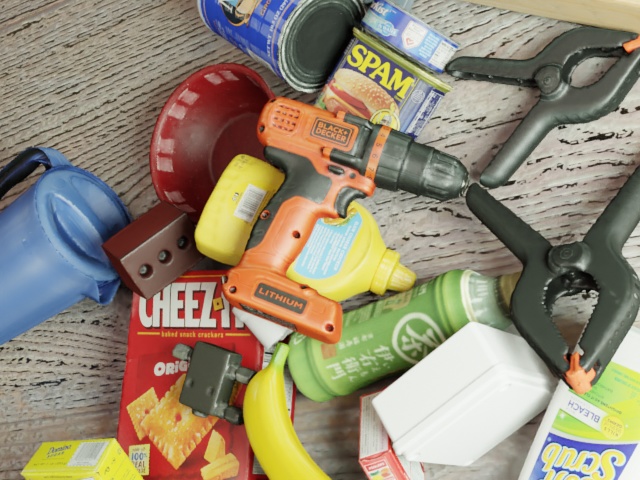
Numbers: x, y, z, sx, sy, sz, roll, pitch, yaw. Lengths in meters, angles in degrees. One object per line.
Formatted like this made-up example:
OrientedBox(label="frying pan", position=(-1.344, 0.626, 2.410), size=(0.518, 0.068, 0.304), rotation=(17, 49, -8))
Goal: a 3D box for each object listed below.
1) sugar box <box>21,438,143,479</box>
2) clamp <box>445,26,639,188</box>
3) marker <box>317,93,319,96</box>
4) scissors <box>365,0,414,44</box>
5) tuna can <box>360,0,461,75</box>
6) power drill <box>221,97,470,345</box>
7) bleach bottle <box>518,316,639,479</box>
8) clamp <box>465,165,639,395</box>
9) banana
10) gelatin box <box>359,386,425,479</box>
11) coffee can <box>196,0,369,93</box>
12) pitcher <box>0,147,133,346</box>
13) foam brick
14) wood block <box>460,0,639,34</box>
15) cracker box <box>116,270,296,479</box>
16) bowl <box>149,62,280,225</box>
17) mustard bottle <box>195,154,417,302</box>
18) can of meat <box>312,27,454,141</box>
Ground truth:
OrientedBox(label="sugar box", position=(-0.186, 0.258, 0.977), size=(0.093, 0.176, 0.048), rotation=(-8, 35, 32))
OrientedBox(label="clamp", position=(0.184, -0.131, 0.877), size=(0.172, 0.039, 0.120), rotation=(-31, 73, 20))
OrientedBox(label="marker", position=(0.012, -0.099, 1.000), size=(0.020, 0.020, 0.121), rotation=(-17, 71, 30))
OrientedBox(label="scissors", position=(0.099, -0.233, 0.972), size=(0.202, 0.016, 0.096), rotation=(-9, 76, 33))
OrientedBox(label="tuna can", position=(0.078, -0.180, 0.931), size=(0.086, 0.086, 0.034), rotation=(41, 105, 33))
OrientedBox(label="power drill", position=(0.013, -0.013, 0.881), size=(0.184, 0.057, 0.187), rotation=(19, 76, 10))
OrientedBox(label="bleach bottle", position=(0.197, 0.187, 0.786), size=(0.103, 0.068, 0.251), rotation=(26, 97, 39))
OrientedBox(label="clamp", position=(0.178, 0.018, 0.797), size=(0.165, 0.036, 0.210), rotation=(-7, 50, 28))
OrientedBox(label="banana", position=(-0.015, 0.174, 0.856), size=(0.070, 0.037, 0.198), rotation=(-47, 55, 20))
OrientedBox(label="gelatin box", position=(0.057, 0.172, 0.854), size=(0.030, 0.073, 0.089), rotation=(-22, 24, 13))
OrientedBox(label="coffee can", position=(-0.036, -0.212, 0.997), size=(0.140, 0.102, 0.103), rotation=(40, 103, 40))
OrientedBox(label="pitcher", position=(-0.323, 0.023, 1.139), size=(0.243, 0.145, 0.149), rotation=(-30, 32, 29))
OrientedBox(label="foam brick", position=(-0.154, 0.009, 1.000), size=(0.078, 0.053, 0.051), rotation=(-38, 33, -15))
OrientedBox(label="wood block", position=(0.195, -0.230, 0.851), size=(0.206, 0.090, 0.091), rotation=(19, 92, 31))
OrientedBox(label="cracker box", position=(-0.107, 0.137, 0.998), size=(0.164, 0.072, 0.213), rotation=(-2, 78, 34))
OrientedBox(label="bowl", position=(-0.090, -0.089, 1.045), size=(0.162, 0.055, 0.162), rotation=(-8, 76, 33))
OrientedBox(label="mustard bottle", position=(-0.006, 0.001, 0.938), size=(0.192, 0.058, 0.096), rotation=(23, 67, 8))
OrientedBox(label="can of meat", position=(0.053, -0.127, 0.950), size=(0.102, 0.057, 0.084), rotation=(37, 104, 24))
